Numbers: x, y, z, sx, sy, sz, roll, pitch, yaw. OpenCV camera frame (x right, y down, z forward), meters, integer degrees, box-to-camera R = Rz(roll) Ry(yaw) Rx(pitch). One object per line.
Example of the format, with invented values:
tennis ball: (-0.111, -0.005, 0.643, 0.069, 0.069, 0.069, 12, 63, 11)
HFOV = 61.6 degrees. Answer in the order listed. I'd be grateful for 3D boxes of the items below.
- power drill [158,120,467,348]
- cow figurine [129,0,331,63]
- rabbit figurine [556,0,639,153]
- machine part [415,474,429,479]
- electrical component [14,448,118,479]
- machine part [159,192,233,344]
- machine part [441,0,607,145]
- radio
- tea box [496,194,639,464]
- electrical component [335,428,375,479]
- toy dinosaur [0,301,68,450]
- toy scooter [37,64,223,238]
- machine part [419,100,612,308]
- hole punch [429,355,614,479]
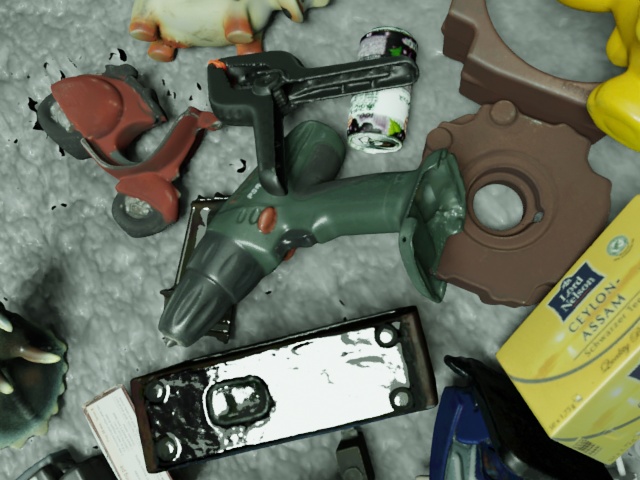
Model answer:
power drill: (-0.001, -0.001, 0.422, 0.207, 0.085, 0.232, -1, 50, 39)
cow figurine: (-0.082, -0.245, 0.524, 0.195, 0.085, 0.127, 1, 87, 9)
rabbit figurine: (0.235, -0.175, 0.367, 0.162, 0.121, 0.173, -35, 60, -1)
machine part: (0.112, 0.306, 0.409, 0.079, 0.079, 0.243, -9, 79, 7)
electrical component: (-0.222, 0.259, 0.474, 0.115, 0.058, 0.134, -36, 78, -1)
machine part: (-0.109, 0.023, 0.506, 0.084, 0.039, 0.138, 7, 84, 14)
machine part: (0.225, -0.200, 0.470, 0.202, 0.087, 0.201, 25, 86, 10)
radio: (-0.024, 0.113, 0.431, 0.230, 0.131, 0.073, -16, 82, 5)
tea box: (0.221, 0.063, 0.389, 0.068, 0.098, 0.169, 28, 107, -19)
electrical component: (0.030, 0.188, 0.446, 0.021, 0.063, 0.094, -16, 78, 5)
toy dinosaur: (-0.384, 0.184, 0.485, 0.192, 0.131, 0.404, 40, 95, 12)
toy scooter: (-0.173, -0.104, 0.517, 0.135, 0.075, 0.184, -40, 81, 1)
machine part: (0.157, -0.029, 0.467, 0.179, 0.056, 0.179, -1, 82, 8)
hole punch: (0.143, 0.167, 0.405, 0.142, 0.116, 0.092, 26, 113, -8)
